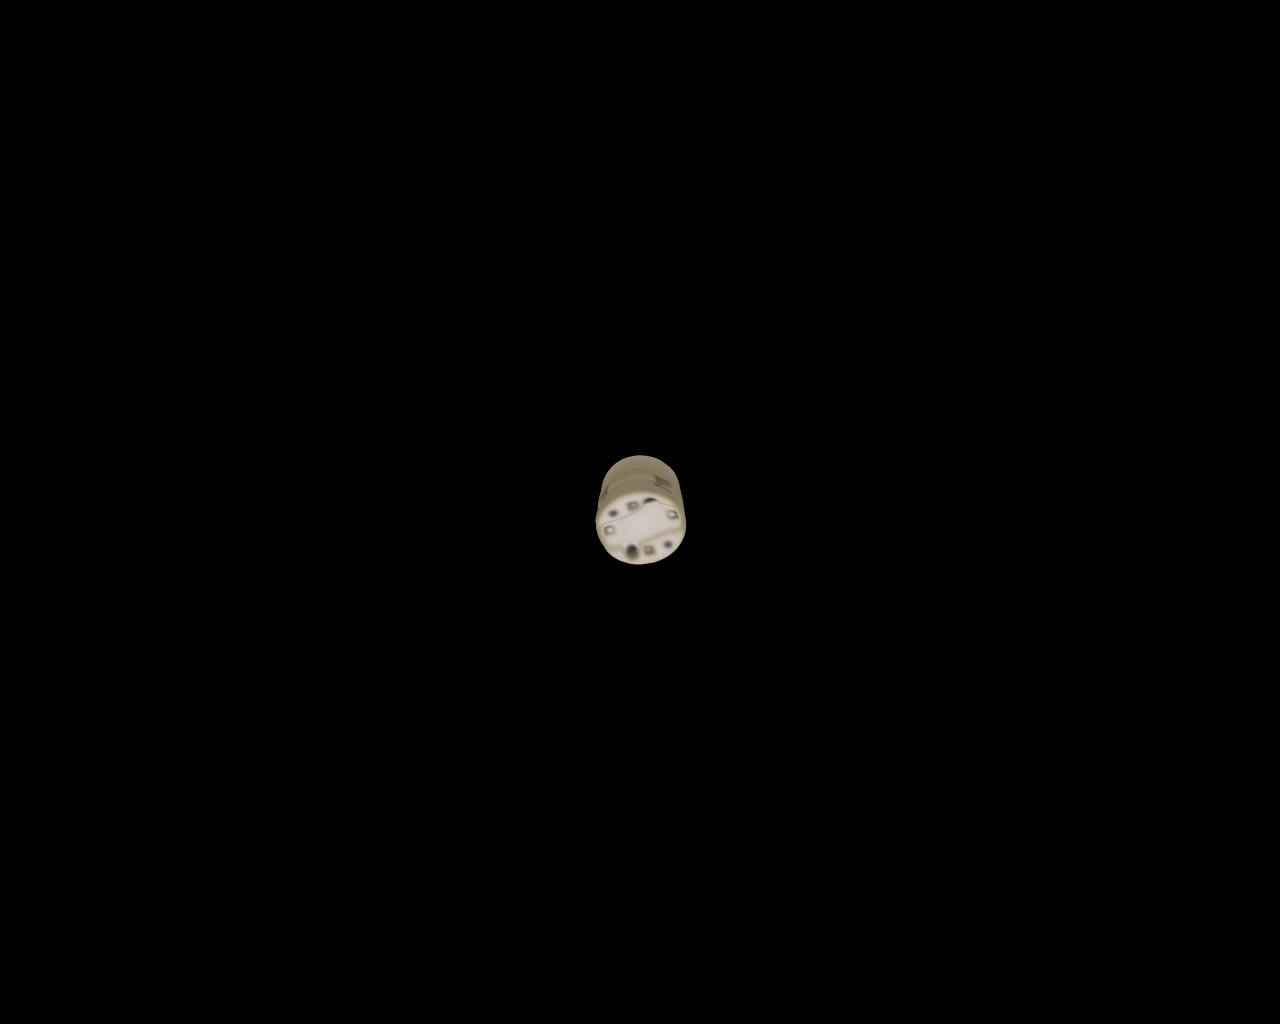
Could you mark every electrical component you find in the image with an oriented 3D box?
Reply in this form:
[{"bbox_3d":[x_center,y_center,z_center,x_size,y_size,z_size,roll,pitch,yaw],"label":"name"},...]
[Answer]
[{"bbox_3d":[0.001,-0.003,0.650,0.055,0.055,0.047,0,34,0],"label":"electrical component"}]
